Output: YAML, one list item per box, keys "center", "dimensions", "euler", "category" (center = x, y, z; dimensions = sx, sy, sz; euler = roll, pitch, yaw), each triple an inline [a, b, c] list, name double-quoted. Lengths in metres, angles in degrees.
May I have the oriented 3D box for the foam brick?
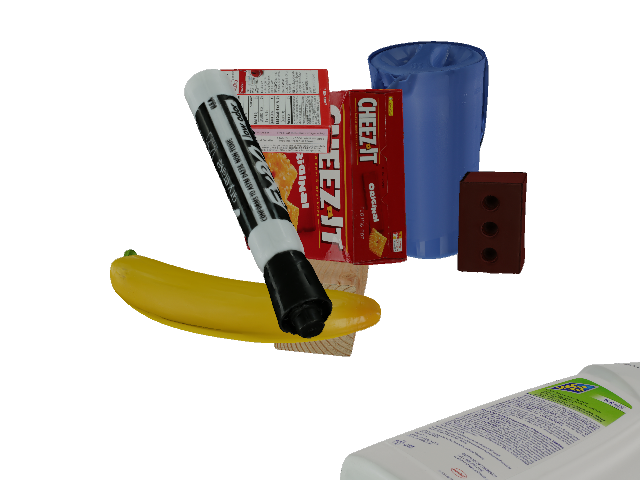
- center: [0.142, -0.015, 0.883]
  dimensions: [0.053, 0.078, 0.051]
  euler: [2, 15, 14]
  category: "foam brick"

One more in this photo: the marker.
- center: [-0.023, -0.015, 0.377]
  dimensions: [0.020, 0.121, 0.020]
  euler: [-16, -37, -13]
  category: "marker"

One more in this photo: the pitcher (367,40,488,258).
- center: [0.135, -0.110, 1.263]
  dimensions: [0.149, 0.243, 0.145]
  euler: [-4, 25, 0]
  category: "pitcher"

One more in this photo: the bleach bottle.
- center: [0.136, 0.119, 0.589]
  dimensions: [0.250, 0.068, 0.103]
  euler: [-14, 24, -34]
  category: "bleach bottle"

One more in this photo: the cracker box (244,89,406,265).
- center: [-0.004, -0.065, 1.072]
  dimensions: [0.072, 0.164, 0.214]
  euler: [-6, 7, -31]
  category: "cracker box"

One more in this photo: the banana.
- center: [-0.063, 0.034, 0.679]
  dimensions: [0.198, 0.037, 0.069]
  euler: [13, 33, 24]
  category: "banana"

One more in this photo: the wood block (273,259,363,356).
- center: [0.006, 0.048, 1.275]
  dimensions: [0.091, 0.090, 0.206]
  euler: [5, 23, 5]
  category: "wood block"

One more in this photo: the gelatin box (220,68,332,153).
- center: [-0.037, -0.099, 0.822]
  dimensions: [0.089, 0.030, 0.073]
  euler: [-1, 45, -2]
  category: "gelatin box"
